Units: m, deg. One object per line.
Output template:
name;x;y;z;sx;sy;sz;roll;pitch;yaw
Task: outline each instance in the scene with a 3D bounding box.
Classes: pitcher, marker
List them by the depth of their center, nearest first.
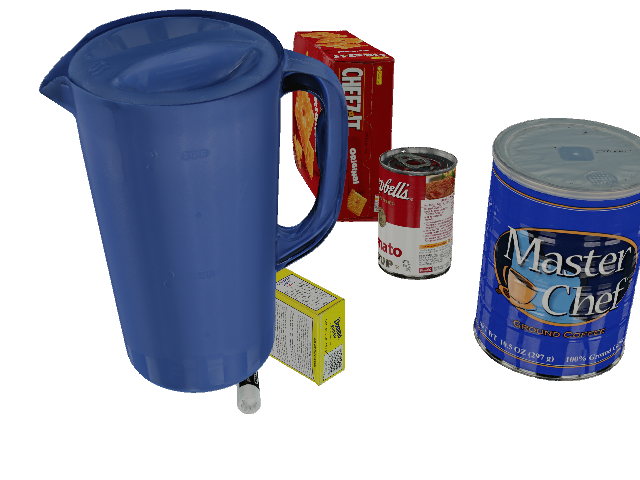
pitcher;-0.077;-0.020;0.708;0.149;0.243;0.144;27;44;33
marker;-0.063;0.100;0.896;0.020;0.020;0.121;0;31;-7

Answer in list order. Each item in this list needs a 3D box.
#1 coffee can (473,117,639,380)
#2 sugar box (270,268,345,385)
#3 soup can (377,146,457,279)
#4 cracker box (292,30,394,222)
coffee can;0.157;0.005;0.694;0.103;0.140;0.103;1;31;-1
sugar box;-0.051;0.071;1.112;0.048;0.093;0.176;-27;41;-36
soup can;0.085;-0.025;0.947;0.068;0.102;0.068;0;23;0
cracker box;0.019;-0.128;1.130;0.072;0.164;0.214;-3;19;-9
